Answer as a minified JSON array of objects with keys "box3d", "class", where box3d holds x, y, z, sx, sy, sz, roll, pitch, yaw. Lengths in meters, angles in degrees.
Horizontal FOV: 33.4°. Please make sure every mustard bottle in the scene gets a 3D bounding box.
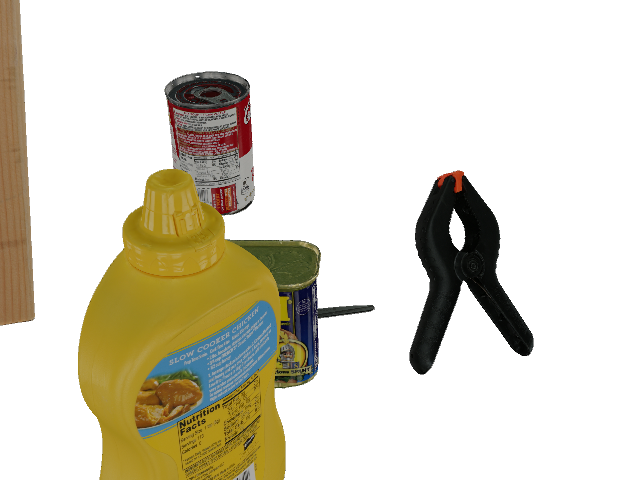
[{"box3d":[-0.059,0.056,0.466,0.096,0.192,0.058,-29,44,-36],"class":"mustard bottle"}]

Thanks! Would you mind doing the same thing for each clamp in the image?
[{"box3d":[0.112,0.030,0.902,0.120,0.171,0.039,-16,-1,-32],"class":"clamp"}]

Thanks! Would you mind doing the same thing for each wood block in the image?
[{"box3d":[-0.220,-0.058,0.605,0.090,0.206,0.090,-8,26,-26],"class":"wood block"}]

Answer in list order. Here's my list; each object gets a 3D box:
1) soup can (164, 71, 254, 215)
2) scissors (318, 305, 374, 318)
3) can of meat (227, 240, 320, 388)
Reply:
[{"box3d":[-0.089,-0.078,0.872,0.068,0.102,0.068,-1,31,0],"class":"soup can"},{"box3d":[-0.031,0.094,1.206,0.201,0.016,0.096,2,25,-8],"class":"scissors"},{"box3d":[-0.050,0.049,0.704,0.102,0.084,0.057,1,29,4],"class":"can of meat"}]
